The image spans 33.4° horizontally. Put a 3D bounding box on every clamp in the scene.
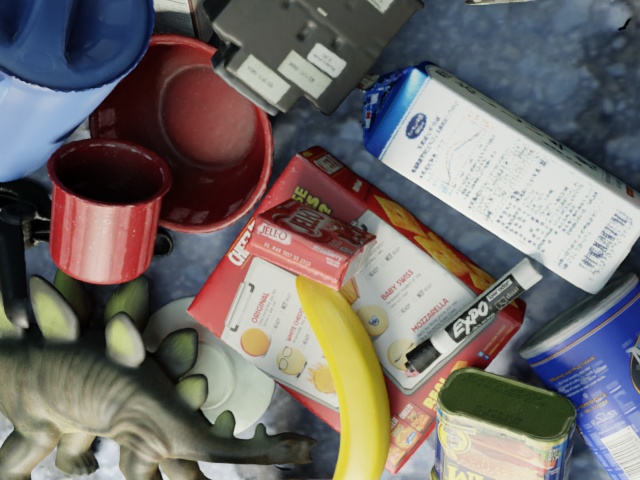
[{"bbox_3d":[-0.250,-0.005,0.875,0.210,0.164,0.036,25,124,21],"label":"clamp"}]

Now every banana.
[{"bbox_3d":[0.019,0.120,0.805,0.070,0.037,0.198,0,102,15],"label":"banana"}]

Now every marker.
[{"bbox_3d":[0.109,0.057,0.779,0.121,0.020,0.020,-41,90,15],"label":"marker"}]

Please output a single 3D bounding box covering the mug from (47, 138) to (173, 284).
[{"bbox_3d":[-0.172,-0.027,0.826,0.117,0.093,0.082,41,133,33],"label":"mug"}]

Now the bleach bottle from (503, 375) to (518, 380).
[{"bbox_3d":[0.155,0.234,0.861,0.103,0.068,0.251,-7,98,19],"label":"bleach bottle"}]

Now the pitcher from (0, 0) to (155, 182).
[{"bbox_3d":[-0.227,-0.121,0.783,0.243,0.149,0.145,-31,65,59],"label":"pitcher"}]

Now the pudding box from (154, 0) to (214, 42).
[{"bbox_3d":[-0.129,-0.197,0.813,0.090,0.113,0.039,18,68,9],"label":"pudding box"}]

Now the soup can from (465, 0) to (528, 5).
[{"bbox_3d":[0.133,-0.221,0.756,0.068,0.068,0.102,-1,103,15],"label":"soup can"}]

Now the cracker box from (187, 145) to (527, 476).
[{"bbox_3d":[0.029,0.053,0.847,0.214,0.072,0.164,38,108,5],"label":"cracker box"}]

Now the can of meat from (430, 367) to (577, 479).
[{"bbox_3d":[0.133,0.148,0.776,0.102,0.057,0.084,15,129,23],"label":"can of meat"}]

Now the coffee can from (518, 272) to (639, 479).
[{"bbox_3d":[0.228,0.109,0.781,0.103,0.102,0.140,-37,85,20],"label":"coffee can"}]

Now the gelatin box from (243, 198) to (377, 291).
[{"bbox_3d":[-0.005,0.001,0.759,0.073,0.089,0.030,24,104,10],"label":"gelatin box"}]

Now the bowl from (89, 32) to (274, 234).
[{"bbox_3d":[-0.101,-0.089,0.848,0.162,0.055,0.162,9,115,19],"label":"bowl"}]
